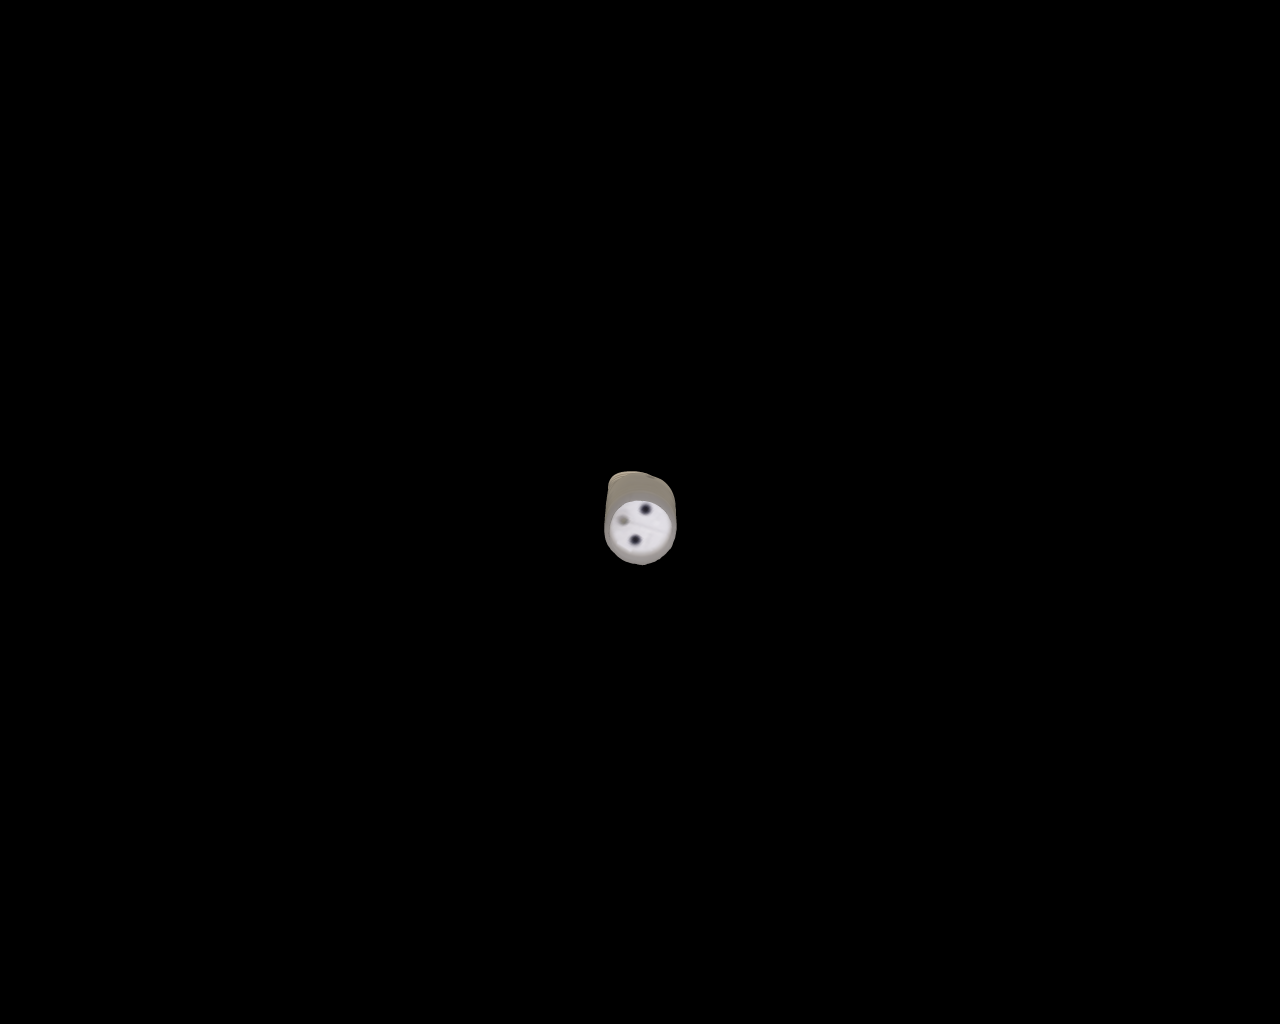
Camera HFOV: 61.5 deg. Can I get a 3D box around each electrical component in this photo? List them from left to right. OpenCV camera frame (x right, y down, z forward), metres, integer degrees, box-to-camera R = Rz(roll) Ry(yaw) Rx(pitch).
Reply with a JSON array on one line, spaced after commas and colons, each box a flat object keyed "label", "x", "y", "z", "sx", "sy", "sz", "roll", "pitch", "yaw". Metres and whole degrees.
[{"label": "electrical component", "x": 0.001, "y": -0.003, "z": 0.650, "sx": 0.043, "sy": 0.043, "sz": 0.081, "roll": 0, "pitch": 21, "yaw": 0}]
